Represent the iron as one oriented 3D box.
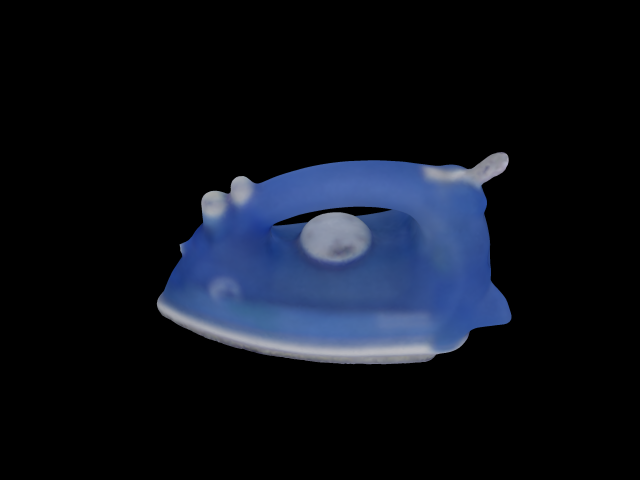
[{"bbox_3d":[0.004,0.001,0.400,0.258,0.141,0.118,-2,43,-2],"label":"iron"}]
